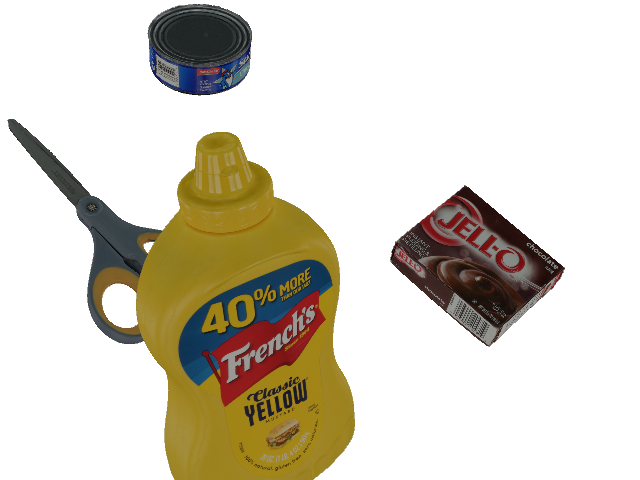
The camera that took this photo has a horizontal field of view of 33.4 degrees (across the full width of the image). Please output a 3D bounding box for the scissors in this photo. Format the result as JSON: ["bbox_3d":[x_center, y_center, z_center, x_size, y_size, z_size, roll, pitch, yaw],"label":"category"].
[{"bbox_3d":[-0.161,-0.003,0.723,0.202,0.096,0.016,32,-32,9],"label":"scissors"}]

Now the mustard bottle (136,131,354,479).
[{"bbox_3d":[-0.035,0.036,0.496,0.096,0.192,0.058,-22,38,-22],"label":"mustard bottle"}]

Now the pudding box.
[{"bbox_3d":[0.128,0.020,0.879,0.089,0.113,0.039,-38,-19,-27],"label":"pudding box"}]

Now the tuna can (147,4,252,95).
[{"bbox_3d":[-0.100,-0.159,0.889,0.086,0.086,0.034,0,-44,-7],"label":"tuna can"}]
